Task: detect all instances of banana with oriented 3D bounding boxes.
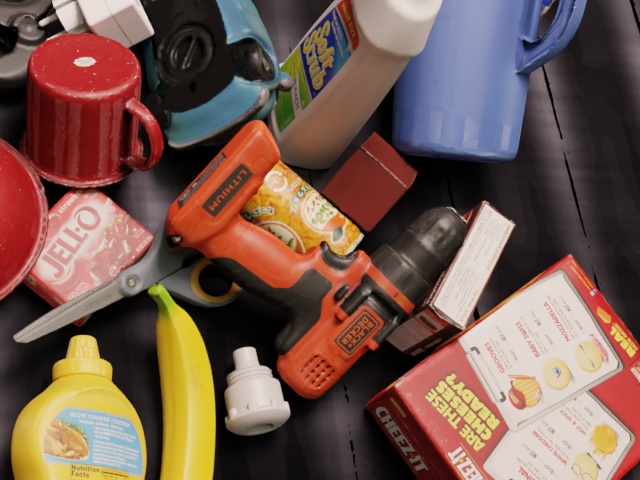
[{"bbox_3d":[-0.101,0.133,0.754,0.069,0.037,0.198,17,64,-57],"label":"banana"}]

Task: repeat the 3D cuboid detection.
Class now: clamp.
[{"bbox_3d":[-0.222,-0.152,0.841,0.171,0.039,0.120,-33,76,-32],"label":"clamp"}]

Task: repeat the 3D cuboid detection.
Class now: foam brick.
[{"bbox_3d":[0.042,-0.048,0.872,0.053,0.051,0.078,42,18,0],"label":"foam brick"}]

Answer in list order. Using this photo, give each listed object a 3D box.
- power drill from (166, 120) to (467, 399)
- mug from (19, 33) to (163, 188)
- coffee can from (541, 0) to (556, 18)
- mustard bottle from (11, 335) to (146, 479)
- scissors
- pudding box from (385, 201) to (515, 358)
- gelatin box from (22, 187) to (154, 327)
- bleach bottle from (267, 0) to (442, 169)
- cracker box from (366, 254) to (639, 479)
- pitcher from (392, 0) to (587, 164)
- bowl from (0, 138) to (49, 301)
[{"bbox_3d":[-0.005,0.001,0.791,0.187,0.057,0.184,44,89,-14],"label":"power drill"},{"bbox_3d":[-0.166,-0.093,0.790,0.117,0.082,0.093,31,46,17],"label":"mug"},{"bbox_3d":[0.166,-0.282,1.017,0.140,0.103,0.102,29,60,-8],"label":"coffee can"},{"bbox_3d":[-0.160,0.155,0.712,0.096,0.058,0.191,21,54,-41],"label":"mustard bottle"},{"bbox_3d":[-0.125,0.043,0.785,0.201,0.016,0.096,-47,112,-35],"label":"scissors"},{"bbox_3d":[0.103,0.033,0.861,0.039,0.090,0.113,33,60,-7],"label":"pudding box"},{"bbox_3d":[-0.178,0.009,0.792,0.073,0.030,0.089,39,59,-2],"label":"gelatin box"},{"bbox_3d":[0.029,-0.149,0.817,0.068,0.251,0.102,8,65,-19],"label":"bleach bottle"},{"bbox_3d":[0.168,0.135,0.854,0.213,0.072,0.164,-32,81,-29],"label":"cracker box"},{"bbox_3d":[0.134,-0.188,0.894,0.145,0.149,0.243,5,95,-7],"label":"pitcher"},{"bbox_3d":[-0.272,-0.025,0.736,0.162,0.055,0.162,3,64,-7],"label":"bowl"}]
